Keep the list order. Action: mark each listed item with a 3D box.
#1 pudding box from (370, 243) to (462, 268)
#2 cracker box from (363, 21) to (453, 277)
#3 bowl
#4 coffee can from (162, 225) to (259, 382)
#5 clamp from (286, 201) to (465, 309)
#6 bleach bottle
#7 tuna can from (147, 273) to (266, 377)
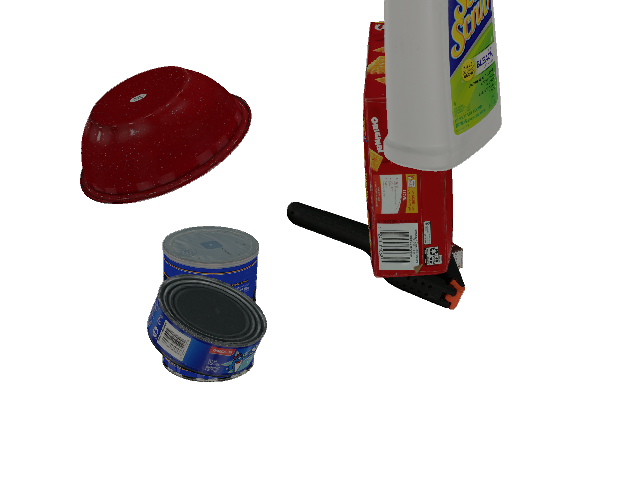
[{"bbox_3d":[0.145,0.025,1.612,0.113,0.039,0.090,-19,28,-24],"label":"pudding box"},{"bbox_3d":[0.079,-0.089,0.952,0.072,0.164,0.213,-2,27,6],"label":"cracker box"},{"bbox_3d":[-0.143,-0.101,0.908,0.162,0.055,0.162,-17,35,12],"label":"bowl"},{"bbox_3d":[-0.120,0.067,1.157,0.103,0.140,0.103,3,22,-1],"label":"coffee can"},{"bbox_3d":[0.073,0.002,1.191,0.164,0.036,0.210,-17,51,-34],"label":"clamp"},{"bbox_3d":[0.082,-0.183,0.767,0.068,0.251,0.102,16,37,35],"label":"bleach bottle"},{"bbox_3d":[-0.086,0.064,0.802,0.086,0.034,0.086,20,26,-10],"label":"tuna can"}]
